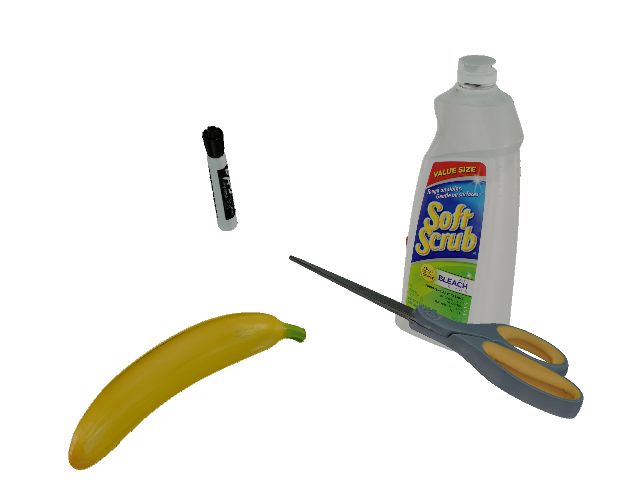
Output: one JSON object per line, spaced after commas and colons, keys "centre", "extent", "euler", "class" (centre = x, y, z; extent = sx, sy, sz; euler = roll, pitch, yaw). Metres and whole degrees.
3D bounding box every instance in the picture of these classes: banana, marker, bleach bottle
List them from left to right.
{"centre": [-0.104, 0.101, 0.765], "extent": [0.198, 0.069, 0.037], "euler": [-29, 39, -2], "class": "banana"}
{"centre": [-0.092, -0.056, 0.980], "extent": [0.020, 0.020, 0.121], "euler": [0, -43, 4], "class": "marker"}
{"centre": [0.117, -0.032, 0.896], "extent": [0.103, 0.251, 0.067], "euler": [21, 33, 36], "class": "bleach bottle"}

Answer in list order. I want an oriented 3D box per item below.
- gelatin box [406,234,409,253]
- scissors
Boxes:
{"centre": [0.140, 0.041, 1.306], "extent": [0.030, 0.089, 0.073], "euler": [-24, 34, -35], "class": "gelatin box"}
{"centre": [0.082, 0.052, 0.694], "extent": [0.202, 0.016, 0.096], "euler": [31, 20, 17], "class": "scissors"}
